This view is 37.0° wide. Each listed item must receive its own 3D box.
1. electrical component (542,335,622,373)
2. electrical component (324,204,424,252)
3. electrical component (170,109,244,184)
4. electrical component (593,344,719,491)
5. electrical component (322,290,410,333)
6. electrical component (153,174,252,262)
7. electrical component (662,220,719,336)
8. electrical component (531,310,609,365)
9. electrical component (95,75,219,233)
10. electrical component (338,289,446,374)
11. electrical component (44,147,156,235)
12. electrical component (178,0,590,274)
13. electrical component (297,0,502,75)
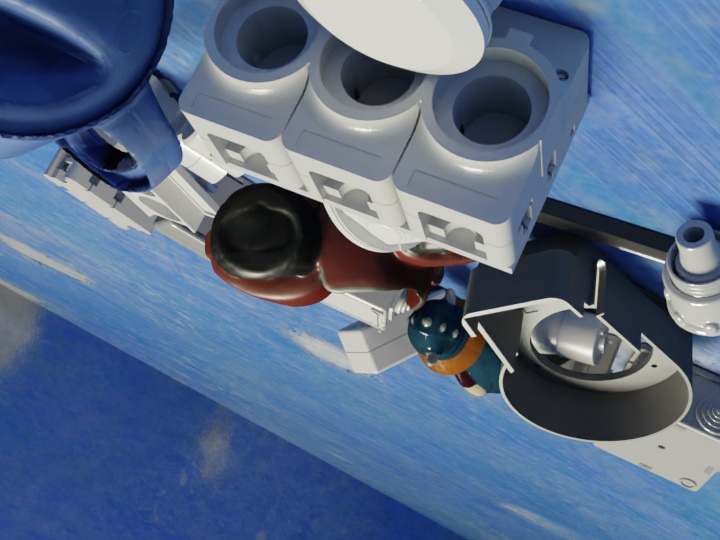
[{"bbox_3d":[0.154,0.064,0.797,0.081,0.042,0.064,15,166,39],"label":"electrical component"},{"bbox_3d":[0.023,-0.050,0.542,0.080,0.080,0.051,34,158,-30],"label":"electrical component"},{"bbox_3d":[-0.062,-0.078,0.642,0.074,0.052,0.138,32,165,-23],"label":"electrical component"},{"bbox_3d":[0.223,0.109,0.773,0.100,0.048,0.099,24,149,9],"label":"electrical component"},{"bbox_3d":[0.000,0.000,0.798,0.096,0.061,0.061,24,165,7],"label":"electrical component"},{"bbox_3d":[-0.105,-0.038,0.845,0.096,0.061,0.061,31,165,-21],"label":"electrical component"},{"bbox_3d":[0.171,0.000,0.533,0.048,0.048,0.062,15,155,37],"label":"electrical component"},{"bbox_3d":[0.140,0.043,0.748,0.065,0.044,0.044,14,162,26],"label":"electrical component"},{"bbox_3d":[-0.143,-0.084,0.741,0.079,0.063,0.121,20,165,25],"label":"electrical component"},{"bbox_3d":[0.025,0.032,0.862,0.047,0.083,0.075,-9,104,67],"label":"electrical component"},{"bbox_3d":[-0.203,-0.077,0.886,0.050,0.055,0.089,11,159,46],"label":"electrical component"},{"bbox_3d":[0.011,-0.073,0.457,0.150,0.089,0.061,22,165,18],"label":"electrical component"},{"bbox_3d":[0.016,-0.111,0.390,0.080,0.051,0.080,24,166,7],"label":"electrical component"}]
